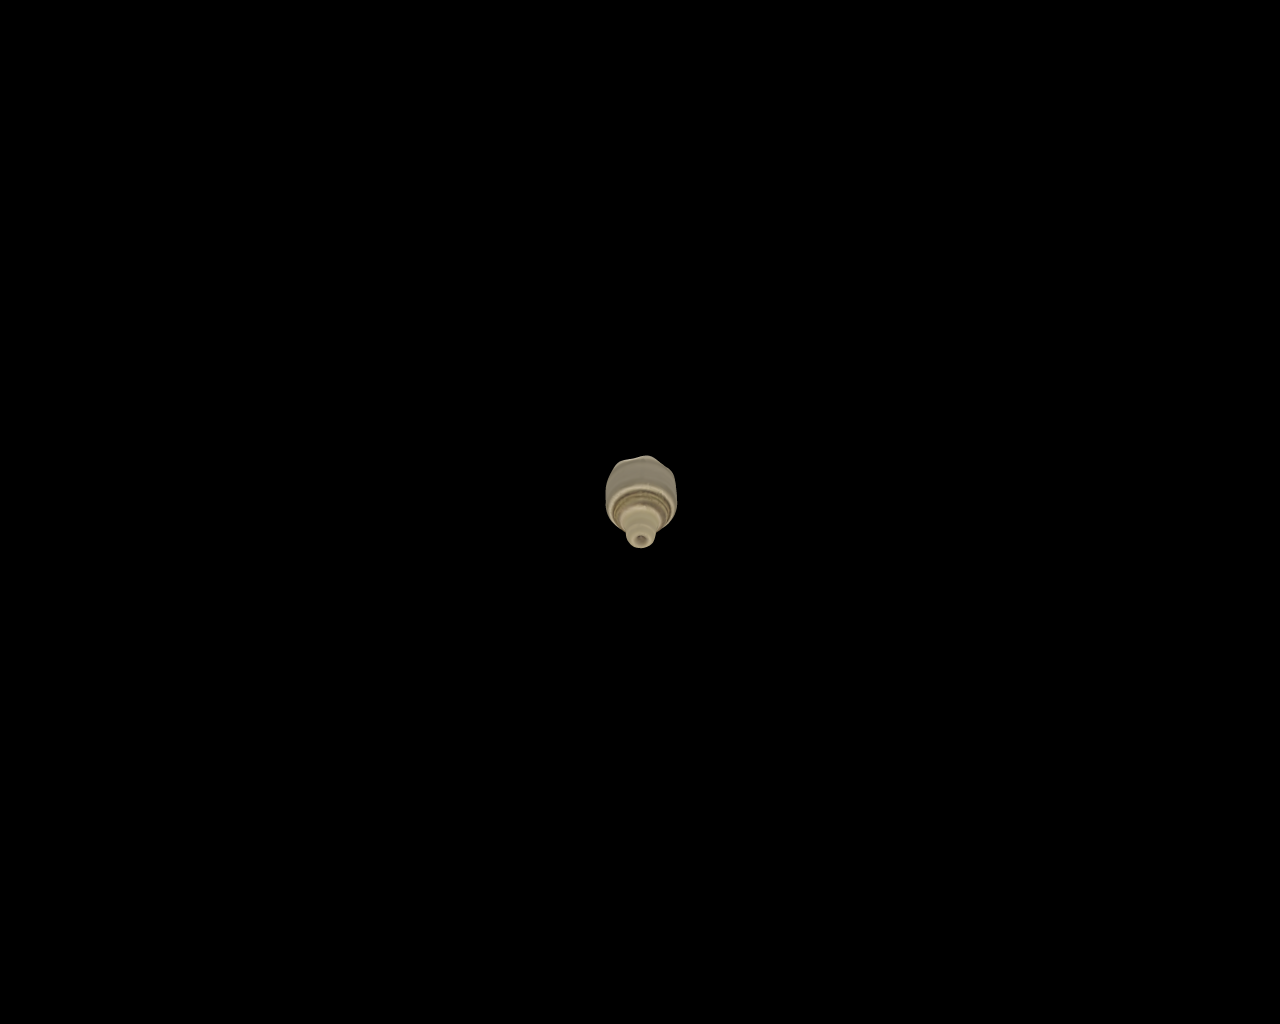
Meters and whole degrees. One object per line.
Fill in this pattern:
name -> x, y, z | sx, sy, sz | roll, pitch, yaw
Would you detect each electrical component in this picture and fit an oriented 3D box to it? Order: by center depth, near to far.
electrical component -> 0.001, -0.003, 0.650 | 0.043, 0.043, 0.062 | 0, 40, 0
